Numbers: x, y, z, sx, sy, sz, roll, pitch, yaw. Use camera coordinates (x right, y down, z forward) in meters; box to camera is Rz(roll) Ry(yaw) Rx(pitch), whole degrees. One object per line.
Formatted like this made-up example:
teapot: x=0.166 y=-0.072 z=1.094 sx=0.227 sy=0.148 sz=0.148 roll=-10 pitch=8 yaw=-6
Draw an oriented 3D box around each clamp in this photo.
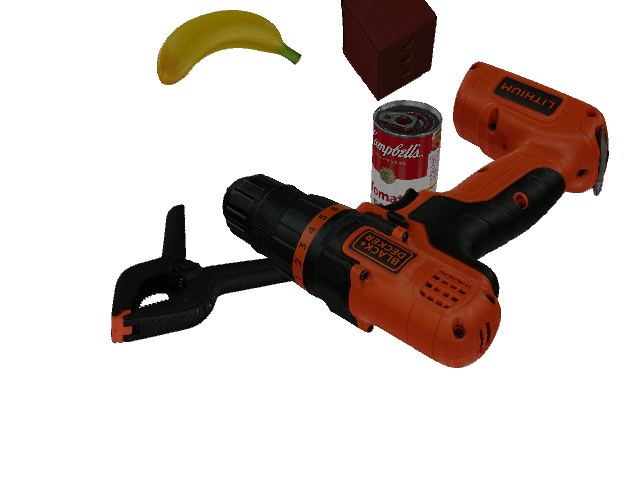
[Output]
clamp: x=-0.134 y=0.032 z=1.015 sx=0.165 sy=0.036 sz=0.209 roll=26 pitch=37 yaw=28

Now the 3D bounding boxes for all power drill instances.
power drill: x=0.060 y=-0.027 z=0.614 sx=0.185 sy=0.057 sz=0.187 roll=31 pitch=59 yaw=31

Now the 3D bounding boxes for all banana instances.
banana: x=-0.097 y=-0.192 z=1.034 sx=0.070 sy=0.037 sz=0.197 roll=44 pitch=38 yaw=20

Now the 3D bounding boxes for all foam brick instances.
foam brick: x=0.050 y=-0.153 z=0.798 sx=0.053 sy=0.051 sz=0.078 roll=-31 pitch=-18 yaw=-8

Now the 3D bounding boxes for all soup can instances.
soup can: x=0.085 y=-0.080 z=1.072 sx=0.068 sy=0.102 sz=0.068 roll=0 pitch=37 yaw=0
